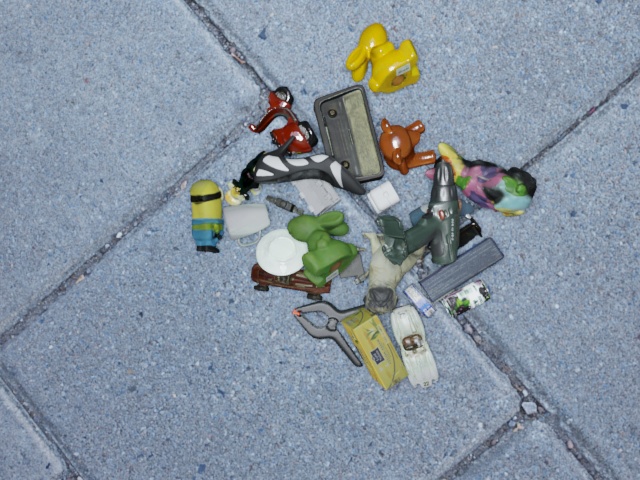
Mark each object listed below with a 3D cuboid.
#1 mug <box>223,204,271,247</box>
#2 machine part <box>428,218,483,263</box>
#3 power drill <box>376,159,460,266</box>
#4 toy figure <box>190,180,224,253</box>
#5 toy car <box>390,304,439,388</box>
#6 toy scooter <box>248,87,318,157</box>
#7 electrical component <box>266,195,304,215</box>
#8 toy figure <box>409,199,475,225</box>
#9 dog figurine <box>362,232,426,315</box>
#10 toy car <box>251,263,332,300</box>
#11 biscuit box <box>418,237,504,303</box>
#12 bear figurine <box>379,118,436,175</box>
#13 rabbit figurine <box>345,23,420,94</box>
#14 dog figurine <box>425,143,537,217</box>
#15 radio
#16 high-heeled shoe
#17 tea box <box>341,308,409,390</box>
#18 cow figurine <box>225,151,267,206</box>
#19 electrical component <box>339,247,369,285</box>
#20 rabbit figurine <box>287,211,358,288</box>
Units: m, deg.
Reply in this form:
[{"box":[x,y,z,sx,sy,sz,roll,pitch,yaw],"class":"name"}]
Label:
[{"box":[-0.175,-0.040,1.328,0.107,0.081,0.109,-16,107,-3],"class":"mug"},{"box":[0.323,-0.001,1.284,0.139,0.084,0.039,-29,41,-5],"class":"machine part"},{"box":[0.223,-0.045,1.172,0.207,0.086,0.231,-21,107,-37],"class":"power drill"},{"box":[-0.280,-0.059,1.330,0.082,0.089,0.180,1,86,1],"class":"toy figure"},{"box":[0.225,0.255,1.288,0.074,0.056,0.201,-18,86,5],"class":"toy car"},{"box":[-0.097,-0.276,1.328,0.135,0.075,0.184,-32,82,3],"class":"toy scooter"},{"box":[-0.086,-0.086,1.325,0.094,0.063,0.021,24,91,5],"class":"electrical component"},{"box":[0.294,-0.065,1.288,0.155,0.057,0.064,-16,67,7],"class":"toy figure"},{"box":[0.184,0.073,1.273,0.172,0.121,0.190,-4,95,-11],"class":"dog figurine"},{"box":[-0.073,0.095,1.326,0.202,0.053,0.089,10,86,7],"class":"toy car"},{"box":[0.336,0.070,1.282,0.203,0.059,0.063,-33,85,4],"class":"biscuit box"},{"box":[0.199,-0.224,1.237,0.132,0.196,0.120,-21,83,3],"class":"bear figurine"},{"box":[0.144,-0.442,1.305,0.162,0.121,0.173,-27,72,14],"class":"rabbit figurine"},{"box":[0.359,-0.142,1.233,0.219,0.192,0.108,22,97,-10],"class":"dog figurine"},{"box":[0.070,-0.247,1.310,0.131,0.073,0.229,-14,87,5],"class":"radio"},{"box":[-0.029,-0.135,1.237,0.249,0.086,0.145,36,88,8],"class":"high-heeled shoe"},{"box":[0.127,0.251,1.254,0.068,0.098,0.169,-32,99,-11],"class":"tea box"},{"box":[-0.170,-0.147,1.319,0.068,0.098,0.167,43,93,-1],"class":"cow figurine"},{"box":[0.080,0.059,1.314,0.078,0.045,0.102,-6,87,4],"class":"electrical component"},{"box":[-0.003,-0.004,1.266,0.159,0.121,0.170,-37,67,-5],"class":"rabbit figurine"}]
